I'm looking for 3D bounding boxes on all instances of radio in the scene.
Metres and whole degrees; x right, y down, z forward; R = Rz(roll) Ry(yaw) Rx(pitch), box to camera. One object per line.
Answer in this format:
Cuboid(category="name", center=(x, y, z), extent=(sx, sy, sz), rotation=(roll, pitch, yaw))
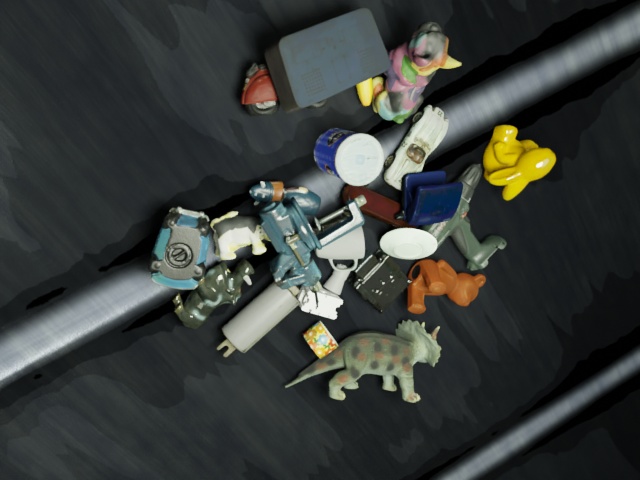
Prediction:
Cuboid(category="radio", center=(0.015, -0.345, 1.026), extent=(0.229, 0.073, 0.131), rotation=(-31, 109, -24))

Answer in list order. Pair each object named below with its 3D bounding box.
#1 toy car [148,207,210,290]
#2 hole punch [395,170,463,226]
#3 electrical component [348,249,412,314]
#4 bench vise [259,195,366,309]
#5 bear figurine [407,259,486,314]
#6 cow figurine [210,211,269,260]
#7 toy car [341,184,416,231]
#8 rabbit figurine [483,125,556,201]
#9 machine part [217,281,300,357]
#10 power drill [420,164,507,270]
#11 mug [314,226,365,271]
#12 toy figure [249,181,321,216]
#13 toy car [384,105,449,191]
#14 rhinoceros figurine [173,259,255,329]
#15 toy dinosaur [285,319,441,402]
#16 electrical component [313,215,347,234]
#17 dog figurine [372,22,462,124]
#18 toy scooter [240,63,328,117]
Cuboid(category="toy car", center=(-0.279, 0.011, 1.073), extent=(0.109, 0.103, 0.161), rotation=(10, 98, -19))
Cuboid(category="hole punch", center=(0.245, -0.085, 1.177), extent=(0.142, 0.092, 0.115), rotation=(-9, 113, -16))
Cuboid(category="electrical component", center=(0.135, 0.090, 1.266), extent=(0.115, 0.058, 0.134), rotation=(-47, 115, -3))
Cuboid(category="bench vise", center=(-0.004, -0.006, 1.088), extent=(0.241, 0.129, 0.223), rotation=(-29, 103, -2))
Cuboid(category="bear figurine", center=(0.311, 0.124, 1.303), extent=(0.196, 0.132, 0.120), rotation=(24, 127, -20))
Cuboid(category="cow figurine", center=(-0.143, -0.020, 1.134), extent=(0.167, 0.068, 0.098), rotation=(-13, 103, -16))
Cuboid(category="toy car", center=(0.136, -0.072, 1.221), extent=(0.202, 0.053, 0.089), rotation=(21, 78, -25))
Cuboid(category="rabbit figurine", center=(0.454, -0.179, 1.235), extent=(0.121, 0.173, 0.162), rotation=(41, 85, -28))
Cuboid(category="machine part", center=(-0.130, 0.165, 1.185), extent=(0.243, 0.079, 0.079), rotation=(-42, 114, -3))
Cuboid(category="power drill", center=(0.358, -0.039, 1.294), extent=(0.232, 0.086, 0.207), rotation=(-48, 118, 1))
Cuboid(category="mug", center=(0.040, 0.017, 1.204), extent=(0.107, 0.081, 0.109), rotation=(-4, 108, -7))
Cuboid(category="toy figure", center=(-0.076, -0.090, 1.140), extent=(0.154, 0.058, 0.064), rotation=(15, 95, -18))
Cuboid(category="toy car", center=(0.216, -0.206, 1.207), extent=(0.073, 0.056, 0.201), rotation=(31, 94, -24))
Cuboid(category="rhinoceros figurine", center=(-0.223, 0.110, 1.138), extent=(0.190, 0.073, 0.112), rotation=(-44, 113, -2))
Cuboid(category="toy dinosaur", center=(0.127, 0.280, 1.292), extent=(0.405, 0.131, 0.192), rotation=(5, 92, -16))
Cuboid(category="electrical component", center=(0.013, -0.034, 1.182), extent=(0.094, 0.063, 0.021), rotation=(-23, 111, -15))
Cuboid(category="dog figurine", center=(0.190, -0.328, 1.075), extent=(0.108, 0.219, 0.191), rotation=(2, 104, -16))
Cuboid(category="toy scooter", center=(-0.074, -0.320, 1.064), extent=(0.184, 0.075, 0.135), rotation=(-14, 109, -18))
